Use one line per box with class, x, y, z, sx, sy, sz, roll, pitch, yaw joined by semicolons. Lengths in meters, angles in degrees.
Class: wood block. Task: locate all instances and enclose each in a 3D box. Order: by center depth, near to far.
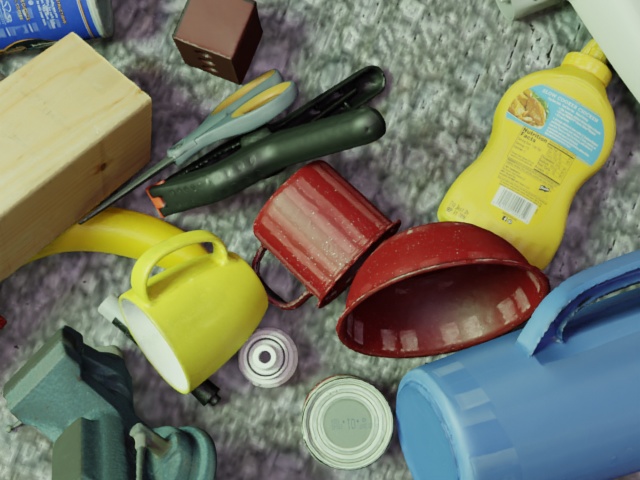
wood block;-0.229;-0.047;0.789;0.090;0.091;0.205;40;62;13

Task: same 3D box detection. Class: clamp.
clamp;-0.036;-0.075;0.832;0.210;0.164;0.036;-22;107;19

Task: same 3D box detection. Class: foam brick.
foam brick;-0.081;-0.164;0.850;0.053;0.078;0.051;21;85;4

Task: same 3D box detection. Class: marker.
marker;-0.126;0.089;0.850;0.121;0.020;0.020;41;85;4

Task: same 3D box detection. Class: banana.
banana;-0.182;0.004;0.853;0.198;0.037;0.069;-5;113;2

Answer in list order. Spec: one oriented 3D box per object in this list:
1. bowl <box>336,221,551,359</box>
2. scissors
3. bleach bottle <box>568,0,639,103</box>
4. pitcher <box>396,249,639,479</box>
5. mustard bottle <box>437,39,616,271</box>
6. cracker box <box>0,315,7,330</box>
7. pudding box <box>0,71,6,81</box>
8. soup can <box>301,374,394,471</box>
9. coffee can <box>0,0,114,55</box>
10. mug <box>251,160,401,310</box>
bowl;0.087;0.032;0.799;0.162;0.162;0.055;-10;62;-1
scissors;-0.092;-0.072;0.820;0.201;0.096;0.016;-44;116;-25
bleach bottle;0.289;-0.122;0.834;0.102;0.068;0.251;-36;99;-22
pitcher;0.181;0.104;0.756;0.242;0.145;0.149;-14;76;-19
mustard bottle;0.179;-0.076;0.849;0.096;0.058;0.191;30;85;3
cracker box;-0.375;0.097;0.818;0.164;0.072;0.213;36;84;9
pudding box;-0.300;-0.107;0.837;0.113;0.090;0.039;-5;85;-1
soup can;0.019;0.136;0.803;0.068;0.102;0.068;0;84;0
coffee can;-0.243;-0.199;0.841;0.140;0.103;0.103;-11;84;-1
mug;-0.005;0.001;0.829;0.081;0.093;0.117;44;99;9
